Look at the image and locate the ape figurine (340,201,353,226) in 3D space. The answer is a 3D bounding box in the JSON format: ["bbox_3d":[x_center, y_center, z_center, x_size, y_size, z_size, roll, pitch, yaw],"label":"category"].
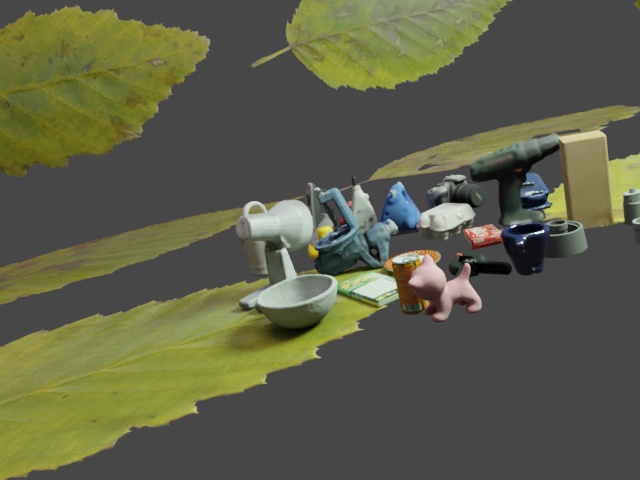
[{"bbox_3d":[0.098,-0.074,1.754,0.077,0.092,0.076,-6,16,25],"label":"ape figurine"}]

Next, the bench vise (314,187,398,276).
[{"bbox_3d":[0.071,-0.034,1.381,0.208,0.220,0.121,-17,15,-14],"label":"bench vise"}]

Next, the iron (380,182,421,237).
[{"bbox_3d":[0.229,-0.100,1.641,0.118,0.141,0.258,-9,15,16],"label":"iron"}]

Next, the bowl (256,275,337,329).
[{"bbox_3d":[-0.039,0.132,1.146,0.167,0.075,0.167,-12,15,4],"label":"bowl"}]

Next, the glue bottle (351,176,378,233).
[{"bbox_3d":[0.119,-0.104,1.689,0.078,0.173,0.037,-15,15,-5],"label":"glue bottle"}]

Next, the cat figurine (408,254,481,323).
[{"bbox_3d":[0.217,0.081,1.029,0.128,0.118,0.067,-15,15,-7],"label":"cat figurine"}]

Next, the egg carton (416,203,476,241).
[{"bbox_3d":[0.332,-0.050,1.508,0.151,0.069,0.107,-23,18,-34],"label":"egg carton"}]

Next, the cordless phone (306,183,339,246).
[{"bbox_3d":[-0.005,-0.068,1.641,0.094,0.185,0.147,-18,16,-18],"label":"cordless phone"}]

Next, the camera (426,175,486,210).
[{"bbox_3d":[0.409,-0.137,1.700,0.143,0.101,0.136,-21,17,-26],"label":"camera"}]

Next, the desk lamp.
[{"bbox_3d":[-0.105,0.027,1.318,0.117,0.214,0.204,1,20,42],"label":"desk lamp"}]

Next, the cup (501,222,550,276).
[{"bbox_3d":[0.403,0.025,1.117,0.091,0.095,0.118,-5,17,29],"label":"cup"}]

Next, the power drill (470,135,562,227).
[{"bbox_3d":[0.501,-0.145,1.440,0.229,0.208,0.076,-6,17,25],"label":"power drill"}]

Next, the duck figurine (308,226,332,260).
[{"bbox_3d":[0.014,0.006,1.545,0.104,0.086,0.077,-9,15,14],"label":"duck figurine"}]

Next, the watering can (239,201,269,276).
[{"bbox_3d":[-0.151,-0.011,1.536,0.172,0.194,0.101,-8,16,18],"label":"watering can"}]

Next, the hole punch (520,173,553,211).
[{"bbox_3d":[0.563,-0.130,1.559,0.108,0.091,0.101,-13,15,2],"label":"hole punch"}]
